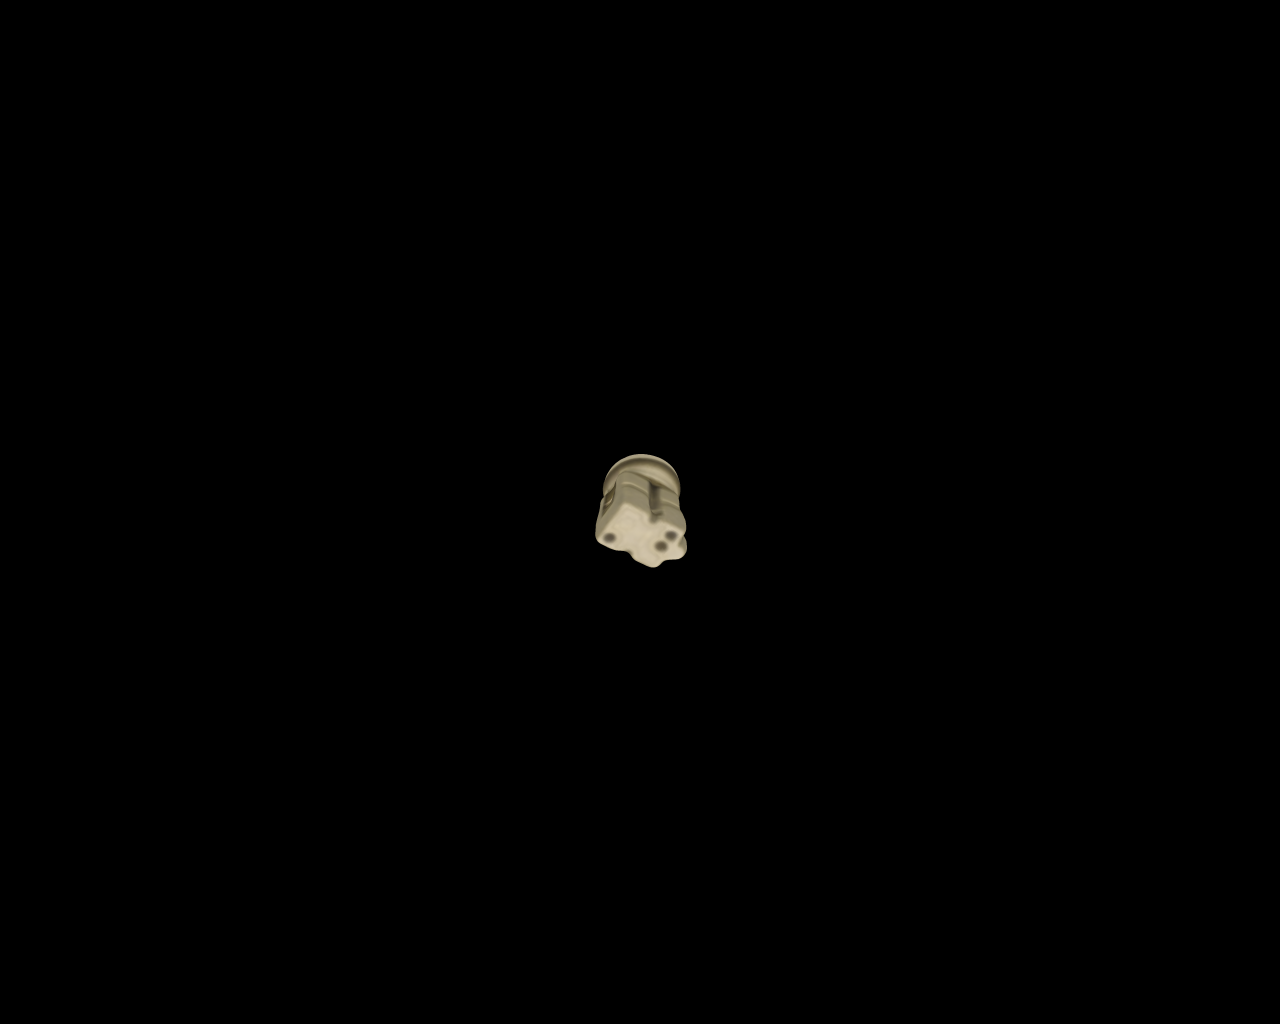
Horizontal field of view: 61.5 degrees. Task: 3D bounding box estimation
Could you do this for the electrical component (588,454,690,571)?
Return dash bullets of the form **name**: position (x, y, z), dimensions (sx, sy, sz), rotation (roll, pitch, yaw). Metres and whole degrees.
- **electrical component**: position (0.001, -0.003, 0.650), dimensions (0.066, 0.048, 0.055), rotation (27, 33, -19)
